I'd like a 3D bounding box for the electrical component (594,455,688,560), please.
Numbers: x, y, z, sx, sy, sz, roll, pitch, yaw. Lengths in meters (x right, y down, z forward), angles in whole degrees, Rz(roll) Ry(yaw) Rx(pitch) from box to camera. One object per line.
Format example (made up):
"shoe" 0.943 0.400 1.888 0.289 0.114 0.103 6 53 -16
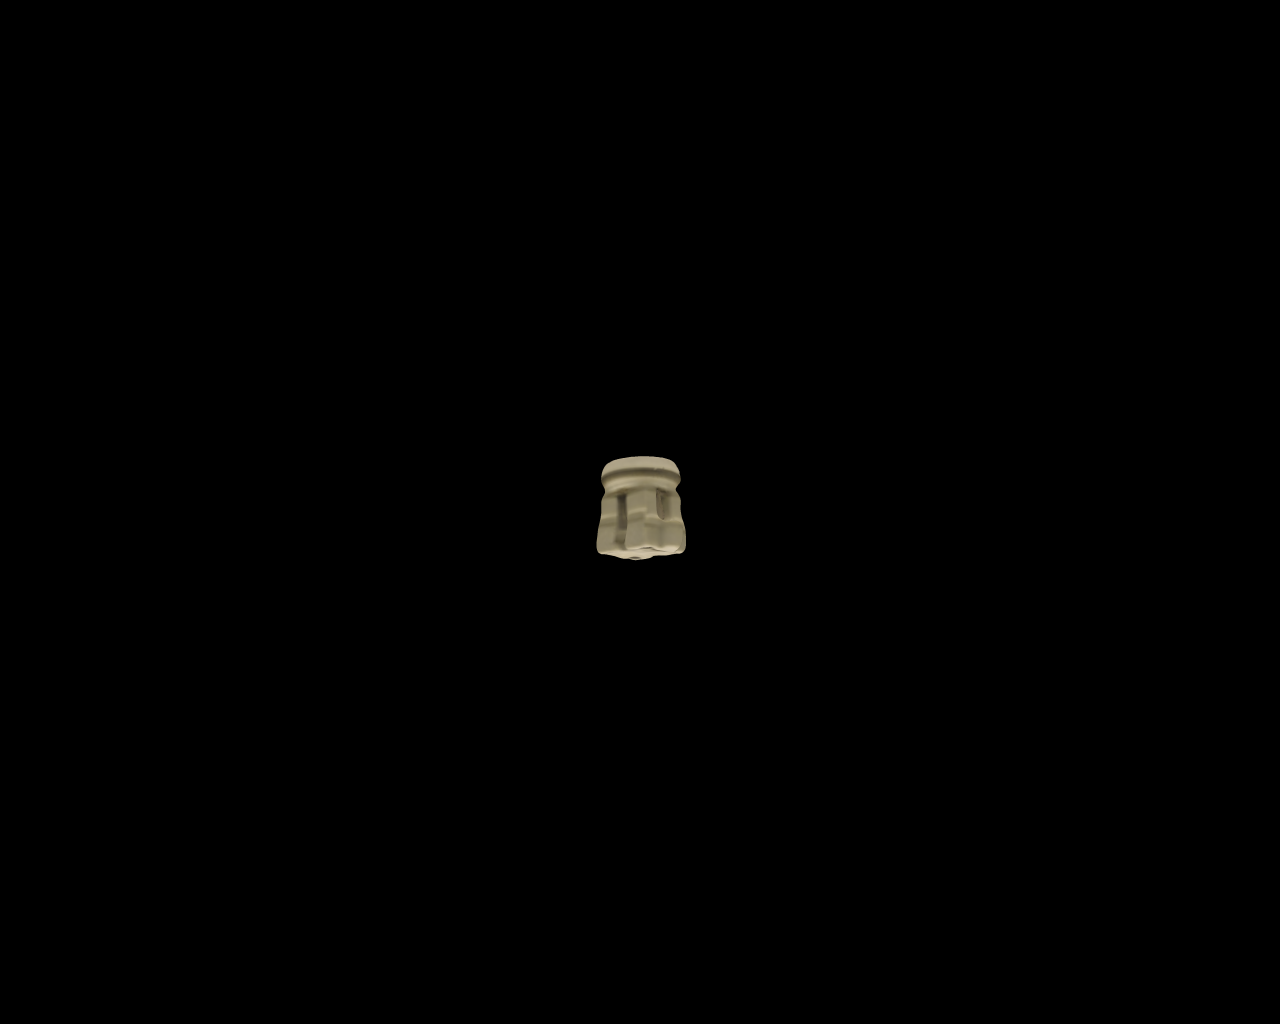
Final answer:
"electrical component" 0.001 -0.003 0.650 0.066 0.055 0.048 -11 -16 42
